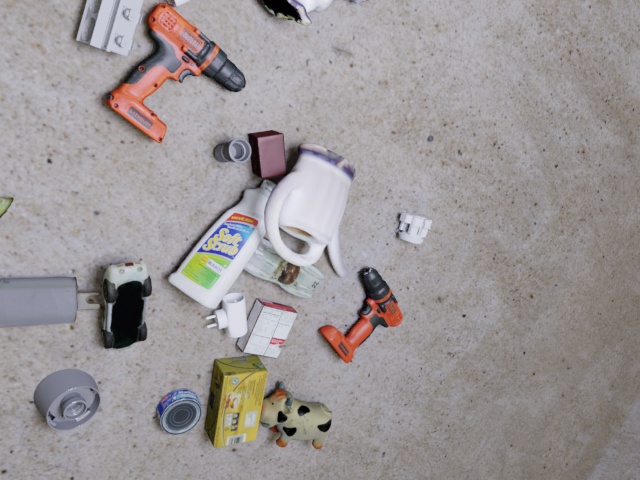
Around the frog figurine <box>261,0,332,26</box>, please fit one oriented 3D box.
[{"bbox_3d":[-0.027,-0.445,0.849,0.136,0.122,0.161,40,73,-19],"label":"frog figurine"}]

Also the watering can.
[{"bbox_3d":[0.003,-0.050,1.003,0.344,0.104,0.226,33,75,-59],"label":"watering can"}]

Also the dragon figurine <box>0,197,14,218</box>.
[{"bbox_3d":[-0.541,-0.099,0.706,0.412,0.124,0.238,-40,140,-9],"label":"dragon figurine"}]
